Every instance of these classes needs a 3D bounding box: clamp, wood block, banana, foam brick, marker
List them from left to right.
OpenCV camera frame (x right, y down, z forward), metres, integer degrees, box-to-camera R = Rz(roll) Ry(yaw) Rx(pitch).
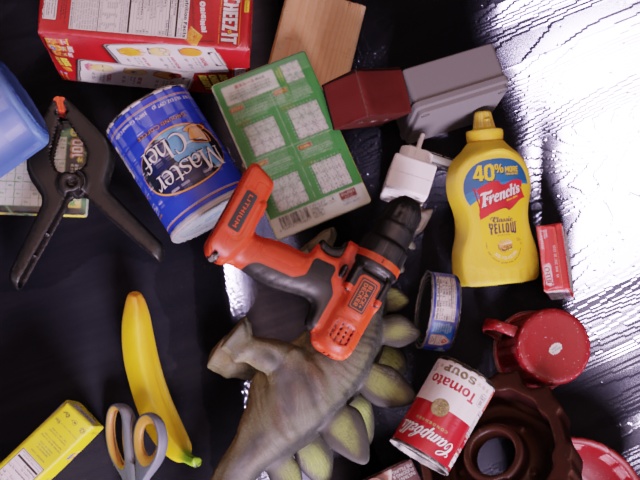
[{"bbox_3d":[-0.273,-0.051,1.152,0.164,0.036,0.210,-17,78,-7],"label":"clamp"},{"bbox_3d":[-0.173,0.153,1.127,0.037,0.070,0.198,-9,70,-47],"label":"banana"},{"bbox_3d":[-0.020,-0.161,1.184,0.091,0.090,0.206,15,78,-3],"label":"wood block"},{"bbox_3d":[0.050,-0.148,1.122,0.078,0.053,0.051,-12,85,-47],"label":"foam brick"},{"bbox_3d":[0.156,-0.082,1.220,0.121,0.020,0.020,18,78,-1],"label":"marker"}]

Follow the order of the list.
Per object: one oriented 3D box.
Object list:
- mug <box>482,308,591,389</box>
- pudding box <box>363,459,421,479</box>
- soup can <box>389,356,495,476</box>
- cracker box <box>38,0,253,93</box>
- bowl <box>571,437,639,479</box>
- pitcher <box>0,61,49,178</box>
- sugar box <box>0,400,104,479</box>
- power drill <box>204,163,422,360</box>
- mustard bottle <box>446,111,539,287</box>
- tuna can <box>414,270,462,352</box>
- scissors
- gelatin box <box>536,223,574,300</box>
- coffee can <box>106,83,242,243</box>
[{"bbox_3d":[0.232,0.113,1.158,0.117,0.081,0.093,26,78,0],"label":"mug"},{"bbox_3d":[0.065,0.296,1.132,0.113,0.039,0.090,-25,83,-9],"label":"pudding box"},{"bbox_3d":[0.125,0.178,1.085,0.068,0.068,0.102,32,77,1],"label":"soup can"},{"bbox_3d":[-0.180,-0.217,1.143,0.213,0.164,0.072,4,81,-4],"label":"cracker box"},{"bbox_3d":[0.265,0.292,1.141,0.162,0.055,0.162,1,79,-5],"label":"bowl"},{"bbox_3d":[-0.404,-0.078,1.092,0.243,0.145,0.149,-33,77,-2],"label":"pitcher"},{"bbox_3d":[-0.302,0.239,1.084,0.048,0.093,0.176,43,80,4],"label":"sugar box"},{"bbox_3d":[-0.007,0.001,1.068,0.187,0.057,0.184,31,77,-6],"label":"power drill"},{"bbox_3d":[0.188,-0.047,1.179,0.096,0.058,0.191,-5,90,-17],"label":"mustard bottle"},{"bbox_3d":[0.127,0.077,1.154,0.033,0.086,0.086,8,79,-5],"label":"tuna can"},{"bbox_3d":[-0.180,0.265,1.103,0.016,0.096,0.202,-2,73,-50],"label":"scissors"},{"bbox_3d":[0.258,0.025,1.173,0.030,0.089,0.073,-8,79,16],"label":"gelatin box"},{"bbox_3d":[-0.151,-0.082,1.151,0.102,0.103,0.140,-32,83,-10],"label":"coffee can"}]
